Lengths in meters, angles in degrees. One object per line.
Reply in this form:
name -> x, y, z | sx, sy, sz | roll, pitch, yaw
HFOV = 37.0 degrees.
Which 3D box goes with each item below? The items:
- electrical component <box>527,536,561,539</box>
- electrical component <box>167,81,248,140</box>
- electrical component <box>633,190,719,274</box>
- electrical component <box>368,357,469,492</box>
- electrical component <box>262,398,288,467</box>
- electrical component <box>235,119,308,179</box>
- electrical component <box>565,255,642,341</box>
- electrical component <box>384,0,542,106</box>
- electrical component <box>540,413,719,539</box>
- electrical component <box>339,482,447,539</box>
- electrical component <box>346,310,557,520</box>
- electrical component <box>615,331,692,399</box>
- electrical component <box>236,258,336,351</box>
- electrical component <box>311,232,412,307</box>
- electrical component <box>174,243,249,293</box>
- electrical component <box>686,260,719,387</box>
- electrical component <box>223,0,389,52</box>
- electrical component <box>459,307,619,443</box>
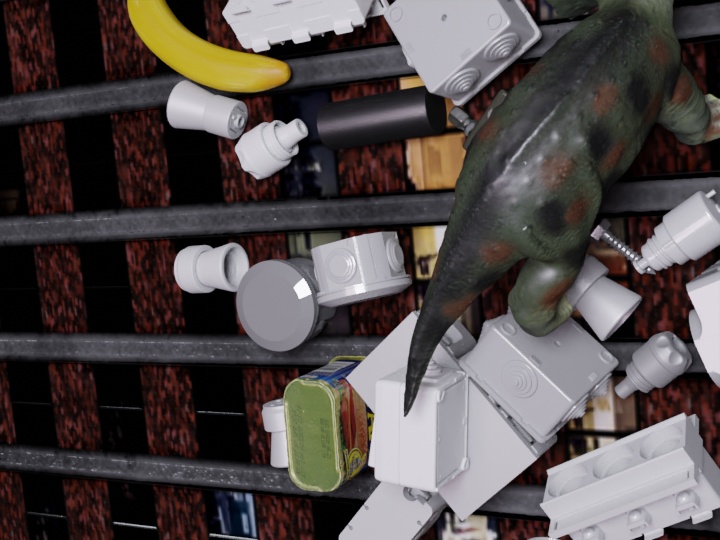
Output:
electrical component -> 0.135, 0.260, 0.884 | 0.079, 0.044, 0.077 | 8, 102, 28
electrical component -> -0.135, -0.141, 0.968 | 0.065, 0.044, 0.044 | 18, 107, 20
electrical component -> 0.234, -0.024, 0.785 | 0.078, 0.040, 0.040 | -39, 79, 28
electrical component -> 0.045, 0.113, 0.826 | 0.061, 0.062, 0.096 | 6, 101, 28
electrical component -> -0.063, 0.146, 0.974 | 0.045, 0.045, 0.055 | -8, 94, 30
electrical component -> -0.074, -0.110, 0.938 | 0.062, 0.043, 0.043 | -28, 85, 28
electrical component -> 0.179, 0.020, 0.820 | 0.055, 0.045, 0.045 | 43, 116, 16
electrical component -> 0.076, -0.190, 0.830 | 0.100, 0.048, 0.099 | -39, 67, 28
electrical component -> 0.208, 0.166, 0.817 | 0.121, 0.078, 0.063 | -30, 105, 29
electrical component -> 0.034, 0.210, 0.925 | 0.050, 0.056, 0.089 | 42, 115, 16
electrical component -> 0.076, 0.112, 0.882 | 0.150, 0.062, 0.089 | 50, 118, 13
electrical component -> 0.219, 0.075, 0.814 | 0.035, 0.035, 0.061 | 51, 120, 12
electrical component -> -0.065, 0.028, 0.951 | 0.080, 0.051, 0.080 | 5, 101, 28
electrical component -> 0.000, 0.000, 0.896 | 0.080, 0.080, 0.051 | -14, 86, 30
electrical component -> -0.137, -0.001, 0.990 | 0.055, 0.045, 0.045 | -3, 97, 30
electrical component -> 0.269, 0.032, 0.711 | 0.062, 0.150, 0.089 | -26, 85, 29
electrical component -> -0.048, -0.225, 0.885 | 0.121, 0.063, 0.078 | -5, 137, 29
electrical component -> 0.139, 0.071, 0.821 | 0.100, 0.100, 0.048 | 44, 128, 16
